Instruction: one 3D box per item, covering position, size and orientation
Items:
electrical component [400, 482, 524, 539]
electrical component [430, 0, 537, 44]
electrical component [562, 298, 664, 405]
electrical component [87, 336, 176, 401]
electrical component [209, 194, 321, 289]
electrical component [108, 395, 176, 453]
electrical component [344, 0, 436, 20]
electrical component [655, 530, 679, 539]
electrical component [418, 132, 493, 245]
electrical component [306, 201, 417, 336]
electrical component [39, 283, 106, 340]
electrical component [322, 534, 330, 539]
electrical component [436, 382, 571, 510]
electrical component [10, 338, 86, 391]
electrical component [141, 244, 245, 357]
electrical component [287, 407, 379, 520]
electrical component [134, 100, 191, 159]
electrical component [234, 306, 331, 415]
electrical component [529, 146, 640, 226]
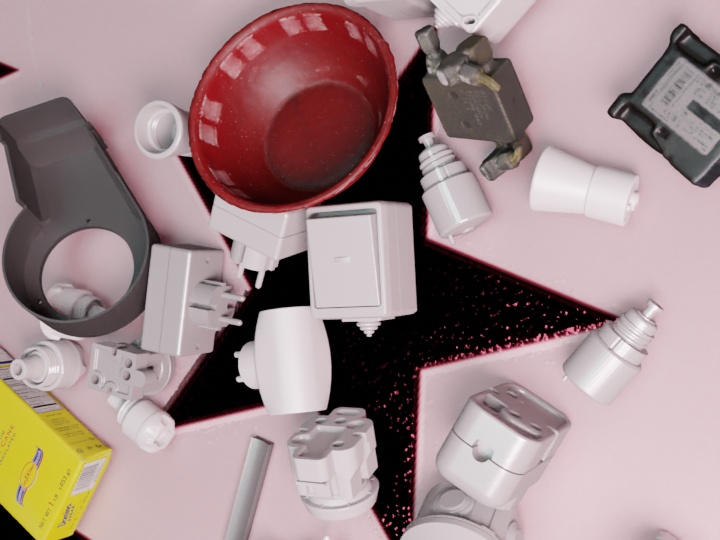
[{"bbox_3d":[0.070,0.185,0.726,0.080,0.051,0.080,12,127,17],"label":"electrical component"},{"bbox_3d":[0.086,-0.197,0.717,0.096,0.061,0.061,-48,72,19],"label":"electrical component"},{"bbox_3d":[0.166,0.051,0.695,0.040,0.040,0.078,43,108,19],"label":"electrical component"},{"bbox_3d":[-0.181,0.078,0.860,0.066,0.055,0.048,11,96,26],"label":"electrical component"},{"bbox_3d":[-0.076,-0.024,0.811,0.066,0.047,0.076,26,114,24],"label":"electrical component"},{"bbox_3d":[-0.181,0.120,0.874,0.061,0.035,0.035,32,105,25],"label":"electrical component"},{"bbox_3d":[0.010,-0.204,0.752,0.077,0.066,0.047,2,92,26],"label":"electrical component"},{"bbox_3d":[0.187,0.225,0.676,0.061,0.062,0.096,34,106,22],"label":"electrical component"},{"bbox_3d":[0.061,-0.058,0.744,0.040,0.040,0.078,-28,79,24],"label":"electrical component"},{"bbox_3d":[0.000,0.000,0.765,0.062,0.061,0.096,-3,90,27],"label":"electrical component"},{"bbox_3d":[-0.230,0.038,0.892,0.062,0.048,0.048,8,95,19],"label":"electrical component"},{"bbox_3d":[-0.032,0.232,0.794,0.083,0.047,0.075,33,106,22],"label":"electrical component"},{"bbox_3d":[0.092,0.116,0.702,0.054,0.095,0.059,33,105,21],"label":"electrical component"},{"bbox_3d":[-0.264,0.080,0.898,0.043,0.062,0.043,1,91,27],"label":"electrical component"},{"bbox_3d":[-0.122,0.026,0.834,0.076,0.047,0.083,10,96,26],"label":"electrical component"},{"bbox_3d":[-0.017,0.142,0.774,0.058,0.078,0.057,0,110,25],"label":"electrical component"},{"bbox_3d":[-0.137,-0.105,0.828,0.044,0.065,0.044,1,92,26],"label":"electrical component"},{"bbox_3d":[-0.064,0.070,0.809,0.079,0.043,0.077,-10,83,35],"label":"electrical component"},{"bbox_3d":[0.148,-0.052,0.701,0.065,0.044,0.044,17,99,21],"label":"electrical component"}]
